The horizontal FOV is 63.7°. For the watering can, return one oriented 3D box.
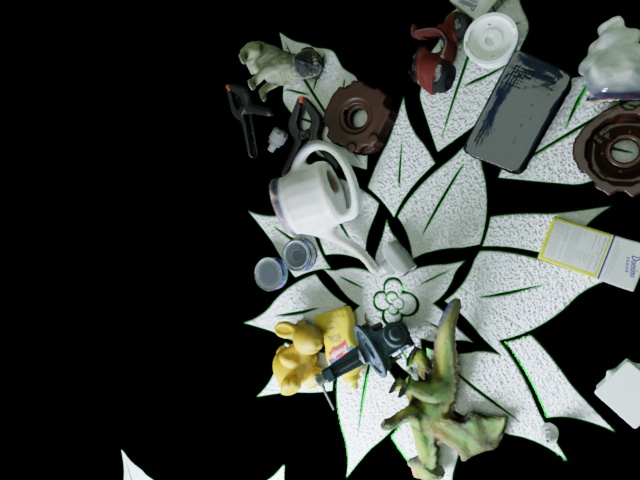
[{"bbox_3d":[0.004,-0.063,1.246,0.223,0.105,0.347,-17,91,27],"label":"watering can"}]

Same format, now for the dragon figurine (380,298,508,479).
[{"bbox_3d":[0.284,0.351,1.110,0.243,0.123,0.406,30,104,6],"label":"dragon figurine"}]

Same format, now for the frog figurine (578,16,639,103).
[{"bbox_3d":[0.560,-0.338,0.960,0.137,0.123,0.158,8,105,46],"label":"frog figurine"}]
